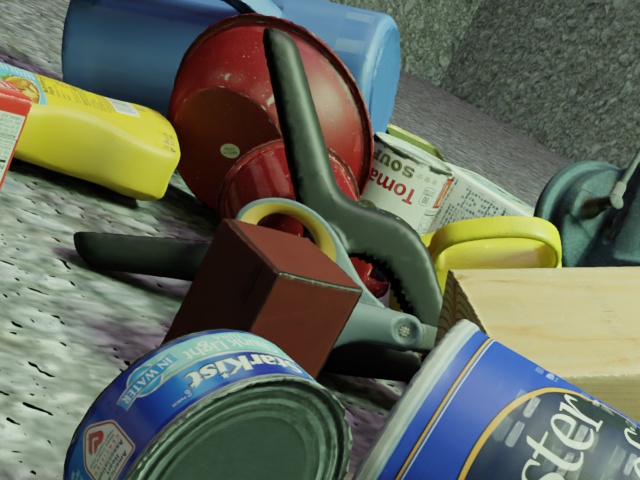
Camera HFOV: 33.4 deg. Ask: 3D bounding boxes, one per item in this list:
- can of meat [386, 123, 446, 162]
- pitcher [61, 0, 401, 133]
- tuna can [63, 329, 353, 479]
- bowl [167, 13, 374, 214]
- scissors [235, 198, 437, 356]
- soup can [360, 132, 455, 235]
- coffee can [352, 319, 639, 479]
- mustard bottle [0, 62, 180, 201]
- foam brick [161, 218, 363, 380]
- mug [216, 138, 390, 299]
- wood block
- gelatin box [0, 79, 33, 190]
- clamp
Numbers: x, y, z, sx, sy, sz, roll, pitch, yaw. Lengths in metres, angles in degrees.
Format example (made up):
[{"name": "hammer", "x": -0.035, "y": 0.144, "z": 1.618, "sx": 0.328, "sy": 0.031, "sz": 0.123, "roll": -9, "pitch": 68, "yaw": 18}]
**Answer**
[{"name": "can of meat", "x": 0.070, "y": -0.055, "z": 0.994, "sx": 0.057, "sy": 0.084, "sz": 0.102, "roll": 25, "pitch": 14, "yaw": -8}, {"name": "pitcher", "x": -0.067, "y": -0.143, "z": 0.816, "sx": 0.243, "sy": 0.145, "sz": 0.149, "roll": 12, "pitch": 17, "yaw": 14}, {"name": "tuna can", "x": -0.034, "y": 0.071, "z": 0.328, "sx": 0.085, "sy": 0.086, "sz": 0.034, "roll": 13, "pitch": 17, "yaw": -43}, {"name": "bowl", "x": -0.047, "y": -0.067, "z": 0.718, "sx": 0.162, "sy": 0.162, "sz": 0.055, "roll": 30, "pitch": 35, "yaw": 15}, {"name": "scissors", "x": 0.035, "y": 0.028, "z": 0.551, "sx": 0.201, "sy": 0.096, "sz": 0.016, "roll": 2, "pitch": -11, "yaw": -13}, {"name": "soup can", "x": 0.047, "y": -0.019, "z": 0.782, "sx": 0.068, "sy": 0.102, "sz": 0.068, "roll": 25, "pitch": 13, "yaw": -7}, {"name": "coffee can", "x": 0.086, "y": 0.107, "z": 0.376, "sx": 0.140, "sy": 0.103, "sz": 0.102, "roll": 30, "pitch": 14, "yaw": 15}, {"name": "mustard bottle", "x": -0.188, "y": -0.080, "z": 0.667, "sx": 0.191, "sy": 0.058, "sz": 0.096, "roll": 18, "pitch": 16, "yaw": -33}, {"name": "foam brick", "x": -0.028, "y": 0.039, "z": 0.478, "sx": 0.051, "sy": 0.078, "sz": 0.053, "roll": 15, "pitch": 19, "yaw": -42}, {"name": "mug", "x": -0.004, "y": 0.001, "z": 0.655, "sx": 0.117, "sy": 0.093, "sz": 0.081, "roll": 35, "pitch": 14, "yaw": -23}, {"name": "wood block", "x": 0.165, "y": 0.071, "z": 0.511, "sx": 0.206, "sy": 0.091, "sz": 0.090, "roll": -1, "pitch": 30, "yaw": -12}, {"name": "gelatin box", "x": -0.173, "y": -0.032, "z": 0.451, "sx": 0.073, "sy": 0.089, "sz": 0.030, "roll": 12, "pitch": 17, "yaw": -46}, {"name": "clamp", "x": -0.015, "y": 0.011, "z": 0.574, "sx": 0.210, "sy": 0.164, "sz": 0.036, "roll": 48, "pitch": -8, "yaw": 0}]
